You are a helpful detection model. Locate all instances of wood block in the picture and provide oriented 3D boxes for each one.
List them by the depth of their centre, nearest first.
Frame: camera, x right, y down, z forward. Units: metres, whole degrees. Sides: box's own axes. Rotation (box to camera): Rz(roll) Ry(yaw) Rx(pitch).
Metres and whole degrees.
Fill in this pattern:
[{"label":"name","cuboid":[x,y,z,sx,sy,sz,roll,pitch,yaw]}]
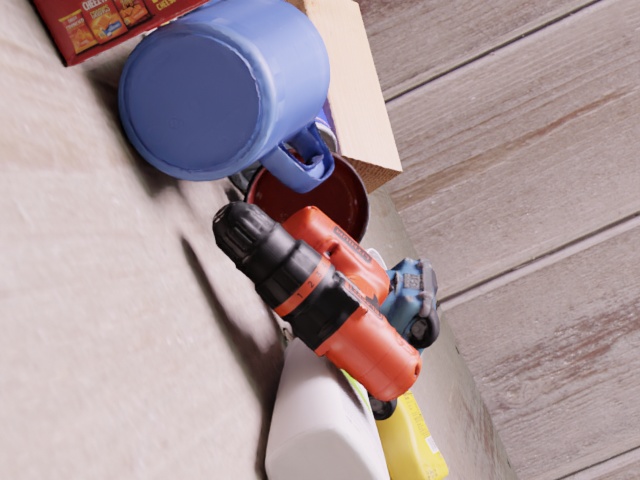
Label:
[{"label":"wood block","cuboid":[0.002,-0.148,1.098,0.090,0.090,0.206,9,59,-43]}]

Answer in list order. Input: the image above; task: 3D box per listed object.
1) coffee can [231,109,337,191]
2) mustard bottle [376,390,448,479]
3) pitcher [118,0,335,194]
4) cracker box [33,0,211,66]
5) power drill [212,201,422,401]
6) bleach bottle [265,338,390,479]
[{"label":"coffee can","cuboid":[-0.053,-0.129,1.010,0.102,0.103,0.140,51,16,-60]},{"label":"mustard bottle","cuboid":[0.068,0.163,1.095,0.192,0.058,0.096,67,14,11]},{"label":"pitcher","cuboid":[-0.062,-0.109,0.809,0.242,0.149,0.145,-66,164,-75]},{"label":"cracker box","cuboid":[-0.126,-0.238,0.645,0.072,0.164,0.213,-93,158,-74]},{"label":"power drill","cuboid":[-0.003,0.028,0.815,0.184,0.057,0.187,45,10,-8]},{"label":"bleach bottle","cuboid":[0.009,0.133,0.790,0.102,0.068,0.251,61,7,-11]}]
